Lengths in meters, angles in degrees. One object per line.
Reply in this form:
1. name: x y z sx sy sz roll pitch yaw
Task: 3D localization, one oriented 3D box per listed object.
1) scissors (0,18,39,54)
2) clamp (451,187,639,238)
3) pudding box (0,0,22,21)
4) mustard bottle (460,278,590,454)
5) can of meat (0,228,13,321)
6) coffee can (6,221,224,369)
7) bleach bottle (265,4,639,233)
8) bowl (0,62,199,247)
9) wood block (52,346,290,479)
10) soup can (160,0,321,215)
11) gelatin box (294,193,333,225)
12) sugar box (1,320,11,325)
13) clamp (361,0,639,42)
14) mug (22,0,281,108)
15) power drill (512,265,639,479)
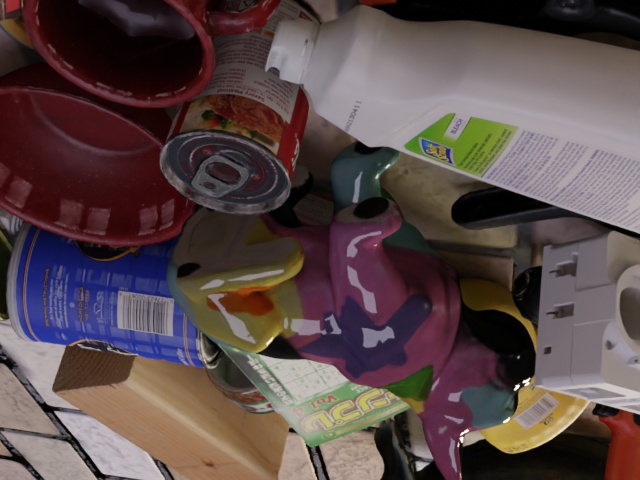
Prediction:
1. scissors: -0.197 -0.157 0.573 0.201 0.016 0.096 24 147 -17
2. clamp: 0.158 -0.040 0.603 0.171 0.039 0.120 2 152 11
3. pudding box: -0.165 -0.163 0.466 0.039 0.113 0.090 -17 155 -23
4. mustard bottle: 0.115 0.081 0.775 0.096 0.058 0.191 -41 125 16
5. can of meat: -0.262 0.014 0.734 0.084 0.057 0.102 2 147 13
6. coffee can: -0.137 0.032 0.766 0.140 0.102 0.103 7 148 9
7. bleach bottle: 0.099 -0.064 0.515 0.250 0.068 0.103 16 154 -4
8. bowl: -0.147 -0.061 0.667 0.162 0.055 0.162 10 148 6
9. wood block: -0.123 0.137 0.940 0.091 0.090 0.206 -11 140 33
10. soup can: -0.038 -0.074 0.562 0.068 0.102 0.068 10 148 6
11. gelatin box: -0.005 0.001 0.737 0.089 0.030 0.073 19 147 -9
12. sugar box: -0.294 0.019 0.861 0.176 0.048 0.093 16 148 -11
13. clamp: 0.124 -0.118 0.493 0.210 0.036 0.164 0 153 27
14. mug: -0.074 -0.124 0.515 0.117 0.081 0.093 4 147 16
15. power drill: 0.189 0.125 0.715 0.184 0.187 0.057 23 167 -18
